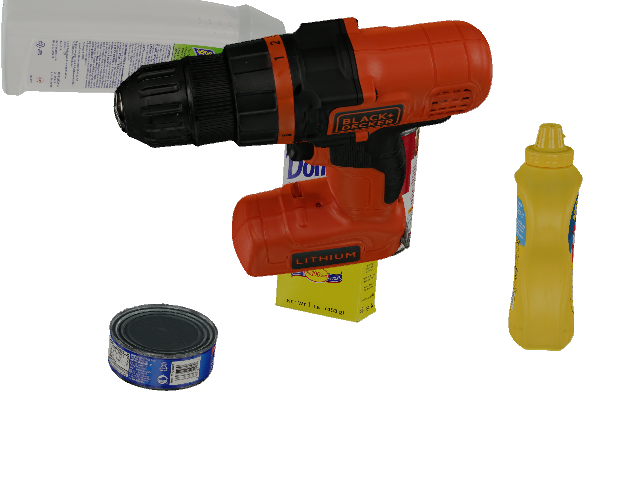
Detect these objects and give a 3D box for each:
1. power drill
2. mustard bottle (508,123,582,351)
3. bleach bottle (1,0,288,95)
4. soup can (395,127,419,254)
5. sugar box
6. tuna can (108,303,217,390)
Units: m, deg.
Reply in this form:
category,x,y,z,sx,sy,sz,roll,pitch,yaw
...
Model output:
category,x,y,z,sx,sy,sz,roll,pitch,yaw
power drill,-0.011,-0.044,0.576,0.184,0.057,0.188,-7,-24,-7
mustard bottle,0.197,-0.007,0.934,0.058,0.192,0.096,2,18,11
bleach bottle,-0.132,-0.159,0.882,0.250,0.068,0.103,3,-27,-14
soup can,0.038,-0.046,0.810,0.068,0.102,0.068,2,27,-1
sugar box,0.009,-0.018,1.010,0.093,0.176,0.048,9,16,26
tuna can,-0.126,0.085,0.853,0.086,0.034,0.086,7,23,-3
